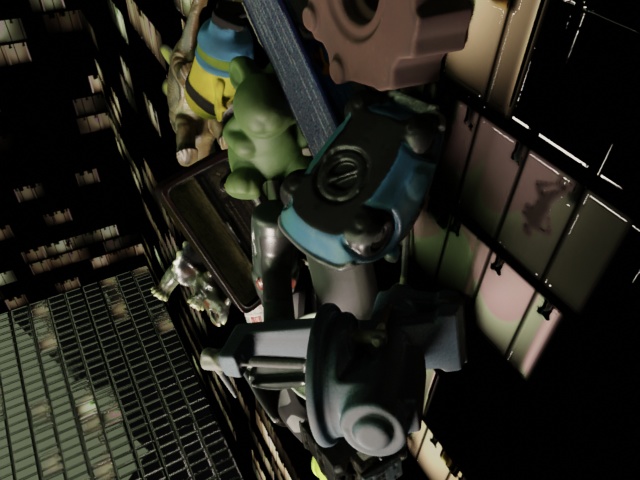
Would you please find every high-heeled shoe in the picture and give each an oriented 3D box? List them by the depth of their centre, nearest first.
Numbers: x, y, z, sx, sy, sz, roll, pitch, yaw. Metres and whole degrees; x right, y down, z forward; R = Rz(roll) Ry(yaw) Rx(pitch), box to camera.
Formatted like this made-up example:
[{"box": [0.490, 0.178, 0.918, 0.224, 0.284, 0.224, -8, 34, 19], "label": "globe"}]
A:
[{"box": [-0.009, 0.193, 0.822, 0.145, 0.086, 0.249, -45, 64, 21], "label": "high-heeled shoe"}]

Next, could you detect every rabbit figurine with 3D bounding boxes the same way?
[{"box": [-0.055, -0.142, 0.629, 0.170, 0.121, 0.159, 104, 164, -75], "label": "rabbit figurine"}]

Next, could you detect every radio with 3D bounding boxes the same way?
[{"box": [-0.132, -0.017, 0.816, 0.229, 0.131, 0.073, 60, 161, -21], "label": "radio"}]

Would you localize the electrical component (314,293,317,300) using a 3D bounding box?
[{"box": [0.025, 0.097, 0.705, 0.021, 0.063, 0.094, -15, 108, 37], "label": "electrical component"}]

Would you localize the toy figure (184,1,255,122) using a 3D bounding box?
[{"box": [-0.143, -0.250, 0.762, 0.089, 0.082, 0.180, 38, 143, 12], "label": "toy figure"}]

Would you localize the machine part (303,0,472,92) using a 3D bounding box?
[{"box": [0.045, -0.204, 0.421, 0.180, 0.056, 0.179, 46, 147, 43], "label": "machine part"}]

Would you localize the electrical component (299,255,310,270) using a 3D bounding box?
[{"box": [-0.001, -0.003, 0.703, 0.078, 0.045, 0.102, 27, 133, 61], "label": "electrical component"}]

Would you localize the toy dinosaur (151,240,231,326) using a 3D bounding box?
[{"box": [-0.214, 0.017, 1.074, 0.192, 0.131, 0.405, -49, 17, 22], "label": "toy dinosaur"}]

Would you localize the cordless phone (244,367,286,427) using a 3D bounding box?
[{"box": [-0.085, 0.274, 1.014, 0.184, 0.089, 0.146, 52, -174, 37], "label": "cordless phone"}]

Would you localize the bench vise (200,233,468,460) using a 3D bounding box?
[{"box": [0.010, 0.096, 0.497, 0.224, 0.241, 0.128, -70, -28, -52], "label": "bench vise"}]

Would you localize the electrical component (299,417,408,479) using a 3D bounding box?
[{"box": [0.049, 0.274, 0.724, 0.134, 0.115, 0.058, 35, 141, 58], "label": "electrical component"}]

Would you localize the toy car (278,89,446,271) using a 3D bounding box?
[{"box": [0.046, -0.046, 0.471, 0.109, 0.161, 0.102, 32, 178, 34], "label": "toy car"}]

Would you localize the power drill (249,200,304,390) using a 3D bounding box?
[{"box": [-0.051, 0.081, 0.682, 0.207, 0.086, 0.231, -90, 3, -49], "label": "power drill"}]

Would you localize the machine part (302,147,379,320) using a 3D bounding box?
[{"box": [0.021, 0.011, 0.622, 0.079, 0.079, 0.243, 22, 127, 61], "label": "machine part"}]

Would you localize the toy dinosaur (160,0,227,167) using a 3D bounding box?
[{"box": [-0.223, -0.225, 0.965, 0.199, 0.105, 0.470, -119, 32, -41], "label": "toy dinosaur"}]

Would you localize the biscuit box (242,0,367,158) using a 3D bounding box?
[{"box": [-0.008, -0.179, 0.545, 0.063, 0.059, 0.202, -35, 75, 55], "label": "biscuit box"}]
